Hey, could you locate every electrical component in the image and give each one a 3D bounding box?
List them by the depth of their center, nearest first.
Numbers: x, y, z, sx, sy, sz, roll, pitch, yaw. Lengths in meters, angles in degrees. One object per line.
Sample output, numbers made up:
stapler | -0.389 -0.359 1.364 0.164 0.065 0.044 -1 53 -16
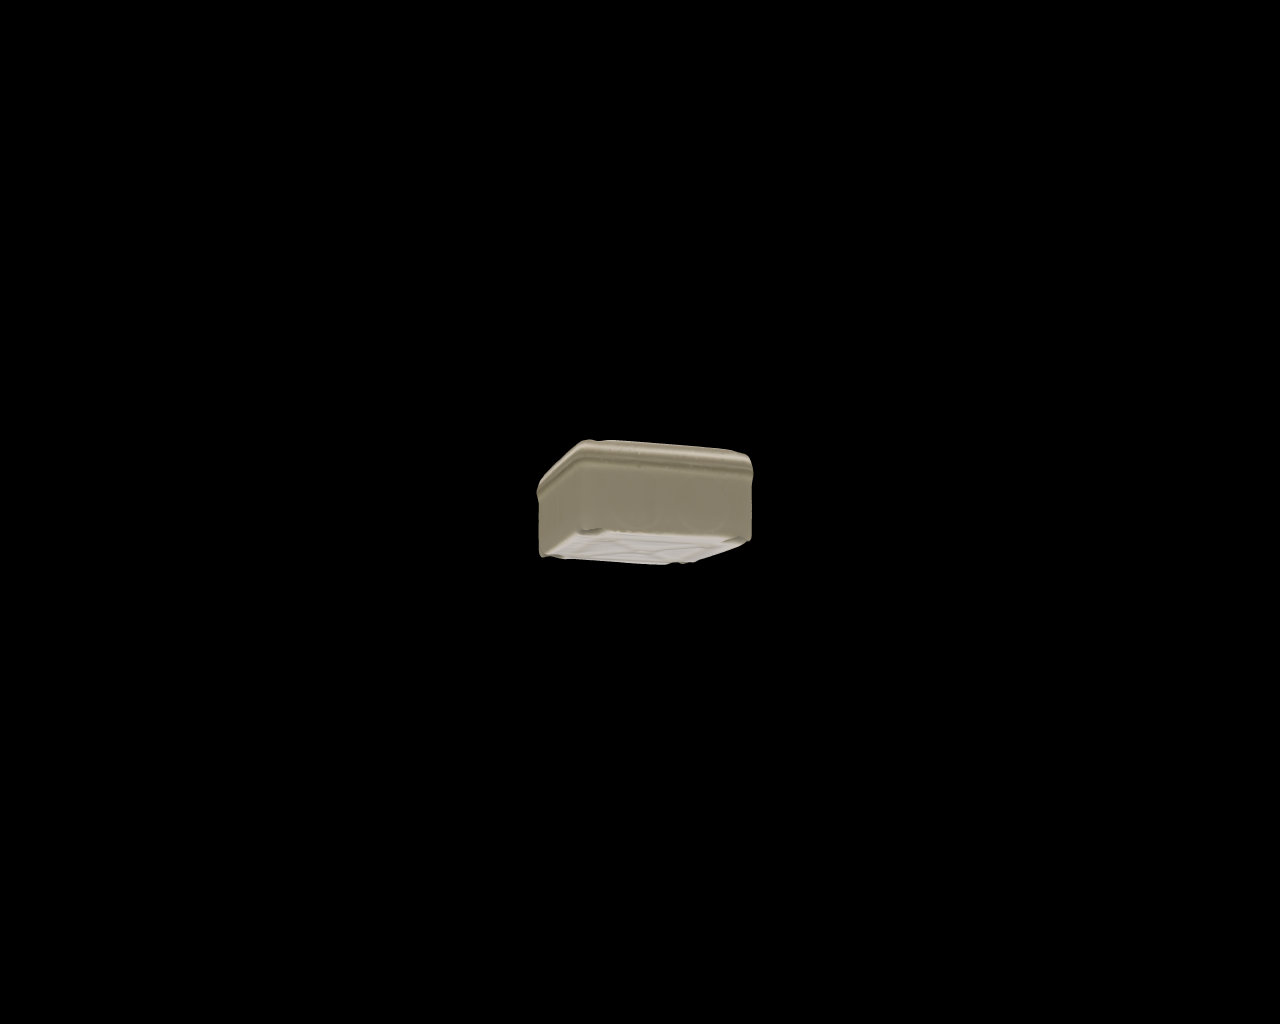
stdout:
electrical component | 0.001 -0.003 0.650 0.109 0.056 0.108 4 -12 -19
